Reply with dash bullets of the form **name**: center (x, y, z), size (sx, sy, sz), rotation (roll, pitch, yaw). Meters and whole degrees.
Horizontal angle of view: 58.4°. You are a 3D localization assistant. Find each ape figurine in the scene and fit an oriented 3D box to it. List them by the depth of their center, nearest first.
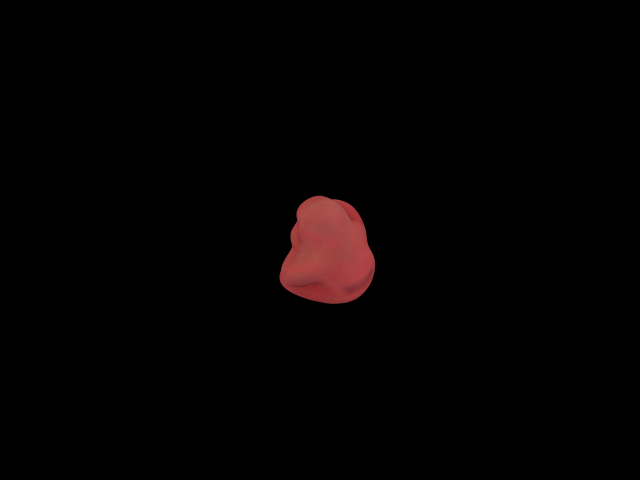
- **ape figurine**: center (0.004, 0.001, 0.400), size (0.078, 0.092, 0.076), rotation (-36, 66, -18)
